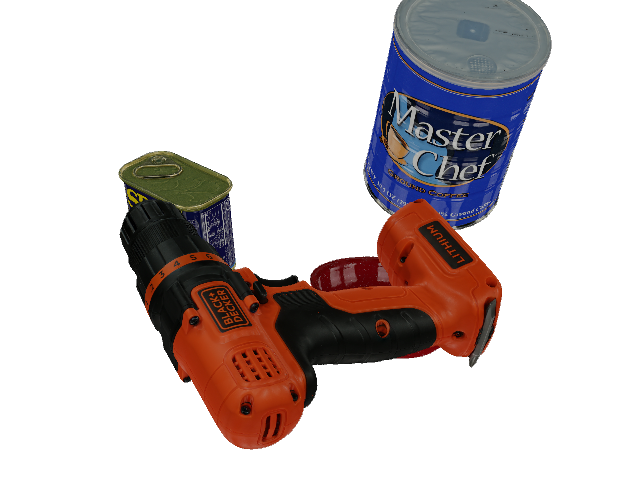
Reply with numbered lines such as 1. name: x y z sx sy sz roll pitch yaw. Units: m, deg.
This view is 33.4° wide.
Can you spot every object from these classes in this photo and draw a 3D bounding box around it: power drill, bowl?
1. power drill: -0.007 0.027 0.613 0.187 0.057 0.185 -12 44 -25
2. bowl: 0.068 0.067 0.999 0.162 0.055 0.162 5 19 -2

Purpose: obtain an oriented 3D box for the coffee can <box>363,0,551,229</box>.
1. coffee can: 0.090 -0.090 0.736 0.102 0.103 0.140 0 -41 -9

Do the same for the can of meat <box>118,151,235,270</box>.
1. can of meat: -0.120 -0.018 0.909 0.102 0.084 0.057 25 42 35
